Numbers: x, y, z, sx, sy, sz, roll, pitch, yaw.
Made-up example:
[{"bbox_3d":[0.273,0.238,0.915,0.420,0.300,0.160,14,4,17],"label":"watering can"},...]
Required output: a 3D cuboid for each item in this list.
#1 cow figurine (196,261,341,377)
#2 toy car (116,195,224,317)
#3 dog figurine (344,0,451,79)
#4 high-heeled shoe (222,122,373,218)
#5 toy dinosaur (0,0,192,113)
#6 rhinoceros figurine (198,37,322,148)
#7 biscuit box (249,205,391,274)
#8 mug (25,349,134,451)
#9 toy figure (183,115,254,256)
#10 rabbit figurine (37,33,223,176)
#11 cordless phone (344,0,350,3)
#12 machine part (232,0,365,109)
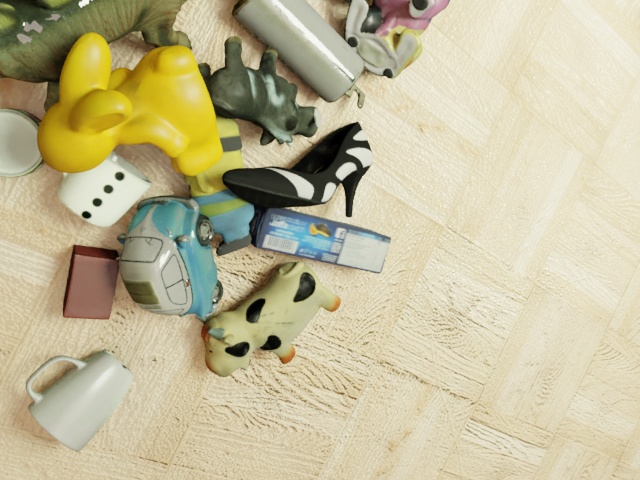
[{"bbox_3d":[-0.080,0.109,0.739,0.195,0.086,0.127,-45,122,-8],"label":"cow figurine"},{"bbox_3d":[-0.188,0.033,0.644,0.103,0.109,0.161,-43,131,-55],"label":"toy car"},{"bbox_3d":[0.138,-0.345,0.733,0.108,0.191,0.219,34,56,8],"label":"dog figurine"},{"bbox_3d":[-0.017,-0.110,0.689,0.248,0.086,0.145,10,79,-48],"label":"high-heeled shoe"},{"bbox_3d":[-0.263,-0.206,0.512,0.471,0.198,0.105,-40,81,-19],"label":"toy dinosaur"},{"bbox_3d":[-0.066,-0.171,0.661,0.190,0.073,0.112,4,60,-58],"label":"rhinoceros figurine"},{"bbox_3d":[-0.002,-0.002,0.763,0.202,0.063,0.059,14,96,-27],"label":"biscuit box"},{"bbox_3d":[-0.294,0.182,0.661,0.107,0.081,0.109,-46,112,-23],"label":"mug"},{"bbox_3d":[-0.128,-0.074,0.679,0.089,0.082,0.180,-27,107,-26],"label":"toy figure"},{"bbox_3d":[-0.195,-0.117,0.532,0.173,0.162,0.122,-23,82,-11],"label":"rabbit figurine"},{"bbox_3d":[-0.007,-0.389,0.674,0.184,0.089,0.146,11,65,-50],"label":"cordless phone"},{"bbox_3d":[-0.025,-0.258,0.689,0.243,0.079,0.079,36,85,-27],"label":"machine part"}]
